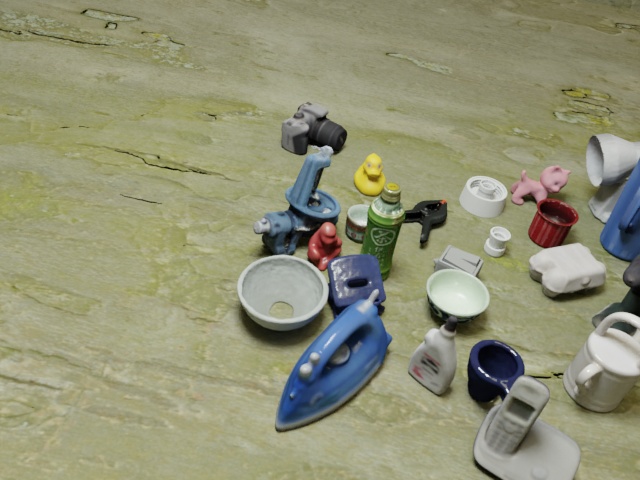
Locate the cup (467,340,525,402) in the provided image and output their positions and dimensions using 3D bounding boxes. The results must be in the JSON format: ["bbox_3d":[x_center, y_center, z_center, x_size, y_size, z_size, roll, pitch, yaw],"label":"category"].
[{"bbox_3d":[0.290,0.240,0.960,0.092,0.095,0.117,-3,44,-12],"label":"cup"}]

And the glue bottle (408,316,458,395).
[{"bbox_3d":[0.198,0.183,0.949,0.078,0.173,0.037,32,47,24],"label":"glue bottle"}]

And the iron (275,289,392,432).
[{"bbox_3d":[0.020,0.189,0.936,0.118,0.141,0.259,31,47,23],"label":"iron"}]

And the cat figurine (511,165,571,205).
[{"bbox_3d":[0.544,-0.142,1.399,0.128,0.118,0.067,8,42,-1],"label":"cat figurine"}]

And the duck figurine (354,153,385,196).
[{"bbox_3d":[0.125,-0.169,1.381,0.077,0.086,0.104,4,43,-5],"label":"duck figurine"}]

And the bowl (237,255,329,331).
[{"bbox_3d":[-0.070,0.110,1.056,0.167,0.075,0.167,5,43,-4],"label":"bowl"}]

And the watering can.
[{"bbox_3d":[0.502,0.194,0.973,0.100,0.194,0.173,29,46,21],"label":"watering can"}]

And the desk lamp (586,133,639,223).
[{"bbox_3d":[0.720,-0.150,1.366,0.203,0.213,0.118,6,42,-3],"label":"desk lamp"}]

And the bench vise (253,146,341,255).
[{"bbox_3d":[-0.032,-0.073,1.152,0.121,0.220,0.208,27,45,19],"label":"bench vise"}]

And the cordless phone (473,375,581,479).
[{"bbox_3d":[0.320,0.288,0.847,0.147,0.185,0.094,24,45,16],"label":"cordless phone"}]

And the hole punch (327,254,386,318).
[{"bbox_3d":[0.070,0.089,1.089,0.109,0.091,0.101,-6,45,-16],"label":"hole punch"}]

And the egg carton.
[{"bbox_3d":[0.522,0.065,1.207,0.150,0.069,0.107,-10,45,-19],"label":"egg carton"}]

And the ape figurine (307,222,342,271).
[{"bbox_3d":[0.011,0.004,1.170,0.078,0.092,0.076,-8,45,-17],"label":"ape figurine"}]

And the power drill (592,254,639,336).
[{"bbox_3d":[0.606,0.096,1.085,0.230,0.208,0.075,-24,51,-30],"label":"power drill"}]

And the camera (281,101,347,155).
[{"bbox_3d":[-0.008,-0.284,1.472,0.136,0.101,0.143,29,46,21],"label":"camera"}]
